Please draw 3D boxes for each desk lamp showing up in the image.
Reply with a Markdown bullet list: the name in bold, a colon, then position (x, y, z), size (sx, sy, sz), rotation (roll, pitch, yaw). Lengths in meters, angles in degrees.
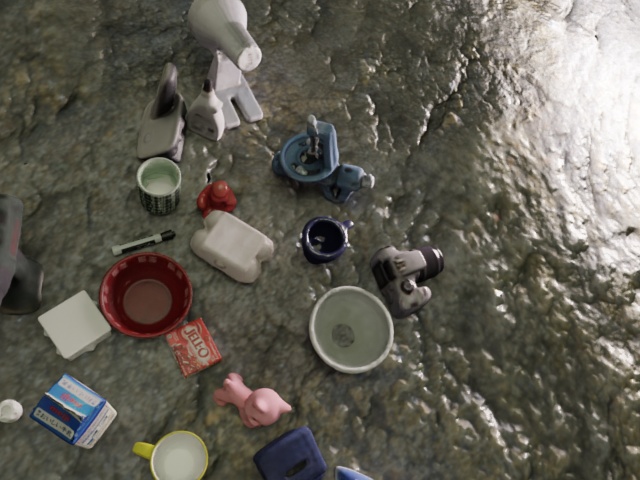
- **desk lamp**: position (-0.186, -0.379, 1.193), size (0.118, 0.213, 0.203), rotation (-24, 76, -22)

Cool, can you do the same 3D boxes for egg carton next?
- **egg carton**: position (-0.171, 0.014, 1.117), size (0.150, 0.069, 0.107), rotation (30, 64, -1)

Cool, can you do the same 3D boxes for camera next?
- **camera**: position (0.194, 0.069, 1.172), size (0.137, 0.100, 0.143), rotation (-17, 74, -20)

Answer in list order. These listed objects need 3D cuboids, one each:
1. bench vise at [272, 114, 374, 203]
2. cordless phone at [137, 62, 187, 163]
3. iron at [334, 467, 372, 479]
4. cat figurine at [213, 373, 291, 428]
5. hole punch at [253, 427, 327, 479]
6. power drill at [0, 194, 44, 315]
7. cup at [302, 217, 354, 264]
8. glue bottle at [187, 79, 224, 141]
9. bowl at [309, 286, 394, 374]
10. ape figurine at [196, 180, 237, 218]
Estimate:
- **bench vise**: position (0.017, -0.174, 1.159), size (0.208, 0.219, 0.121), rotation (4, 67, -13)
- **cordless phone**: position (-0.310, -0.247, 1.123), size (0.094, 0.185, 0.147), rotation (5, 67, -12)
- **iron**: position (0.123, 0.488, 0.961), size (0.119, 0.141, 0.258), rotation (-36, 81, -24)
- **cat figurine**: position (-0.118, 0.280, 0.996), size (0.128, 0.117, 0.067), rotation (34, 64, 1)
- **hole punch**: position (-0.046, 0.386, 0.986), size (0.109, 0.091, 0.101), rotation (-29, 78, -23)
- **power drill**: position (-0.515, 0.052, 0.935), size (0.076, 0.208, 0.229), rotation (-1, 69, -14)
- **cup**: position (0.011, 0.004, 1.154), size (0.118, 0.095, 0.091), rotation (-32, 79, -23)
- **glue bottle**: position (-0.229, -0.269, 1.159), size (0.078, 0.173, 0.037), rotation (25, 64, -3)
- **bowl**: position (0.053, 0.179, 1.105), size (0.168, 0.074, 0.167), rotation (5, 67, -12)
- **ape figurine**: position (-0.202, -0.088, 1.138), size (0.078, 0.092, 0.076), rotation (16, 65, -8)
